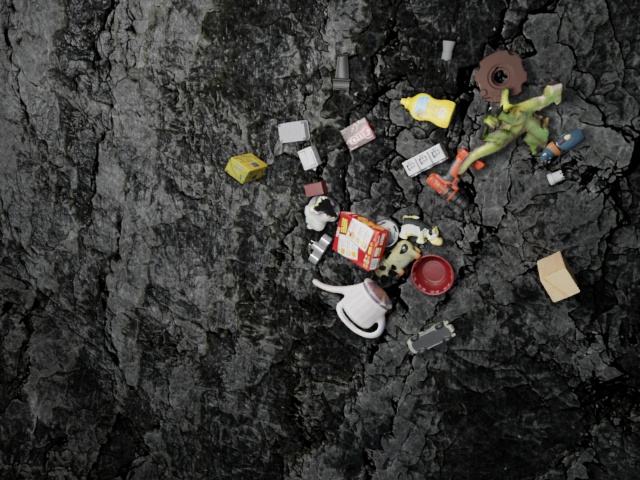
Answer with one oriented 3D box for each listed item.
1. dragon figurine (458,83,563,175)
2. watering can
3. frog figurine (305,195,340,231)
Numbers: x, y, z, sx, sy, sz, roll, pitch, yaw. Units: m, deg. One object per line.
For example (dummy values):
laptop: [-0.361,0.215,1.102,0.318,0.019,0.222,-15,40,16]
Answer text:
dragon figurine: [0.663,-0.357,1.738,0.242,0.402,0.125,21,31,-10]
watering can: [0.145,0.238,2.081,0.221,0.348,0.105,-45,-5,22]
frog figurine: [0.006,-0.104,2.066,0.137,0.125,0.156,0,-22,-11]
